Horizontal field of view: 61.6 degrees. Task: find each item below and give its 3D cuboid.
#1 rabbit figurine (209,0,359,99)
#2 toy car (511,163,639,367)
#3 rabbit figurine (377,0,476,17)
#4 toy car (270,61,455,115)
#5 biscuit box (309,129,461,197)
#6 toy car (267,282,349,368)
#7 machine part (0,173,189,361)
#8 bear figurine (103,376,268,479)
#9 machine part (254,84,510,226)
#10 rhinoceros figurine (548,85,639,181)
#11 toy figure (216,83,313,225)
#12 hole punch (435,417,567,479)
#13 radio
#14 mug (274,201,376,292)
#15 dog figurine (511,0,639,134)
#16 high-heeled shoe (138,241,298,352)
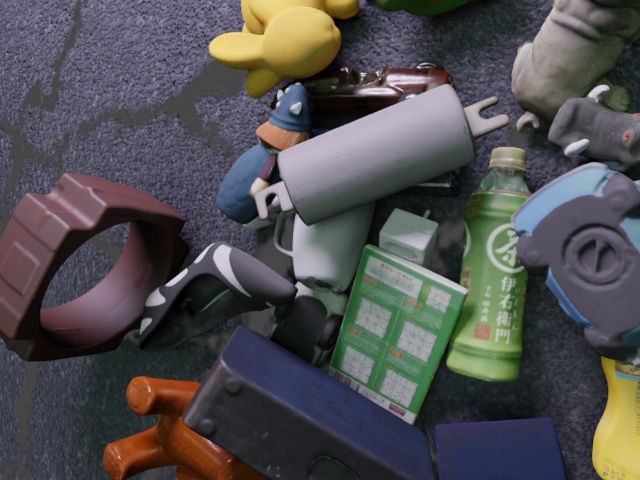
[{"bbox_3d":[-0.038,-0.228,0.568,0.162,0.121,0.173,-33,46,13],"label":"rabbit figurine"},{"bbox_3d":[0.249,0.015,0.449,0.109,0.103,0.162,-44,70,40],"label":"toy car"},{"bbox_3d":[0.101,-0.321,0.574,0.159,0.121,0.170,-26,59,24],"label":"rabbit figurine"},{"bbox_3d":[0.041,-0.160,0.577,0.202,0.053,0.089,6,45,21],"label":"toy car"},{"bbox_3d":[0.048,-0.084,0.586,0.203,0.062,0.059,4,86,21],"label":"biscuit box"},{"bbox_3d":[-0.035,0.136,0.606,0.074,0.056,0.201,28,98,14],"label":"toy car"},{"bbox_3d":[-0.266,0.032,0.623,0.087,0.201,0.201,33,98,24],"label":"machine part"},{"bbox_3d":[-0.109,0.231,0.538,0.196,0.132,0.120,35,106,40],"label":"bear figurine"},{"bbox_3d":[0.051,-0.077,0.499,0.243,0.079,0.079,-20,79,10],"label":"machine part"},{"bbox_3d":[0.291,-0.064,0.461,0.190,0.112,0.073,26,85,12],"label":"rhinoceros figurine"},{"bbox_3d":[-0.053,-0.089,0.560,0.064,0.057,0.154,43,105,28],"label":"toy figure"},{"bbox_3d":[0.165,0.221,0.479,0.142,0.092,0.116,-10,48,17],"label":"hole punch"},{"bbox_3d":[-0.007,0.178,0.507,0.230,0.131,0.073,29,96,1],"label":"radio"},{"bbox_3d":[-0.001,-0.002,0.571,0.110,0.080,0.107,1,66,20],"label":"mug"},{"bbox_3d":[0.226,-0.181,0.457,0.121,0.190,0.172,25,97,21],"label":"dog figurine"},{"bbox_3d":[-0.126,0.081,0.591,0.249,0.086,0.145,7,64,56],"label":"high-heeled shoe"}]
